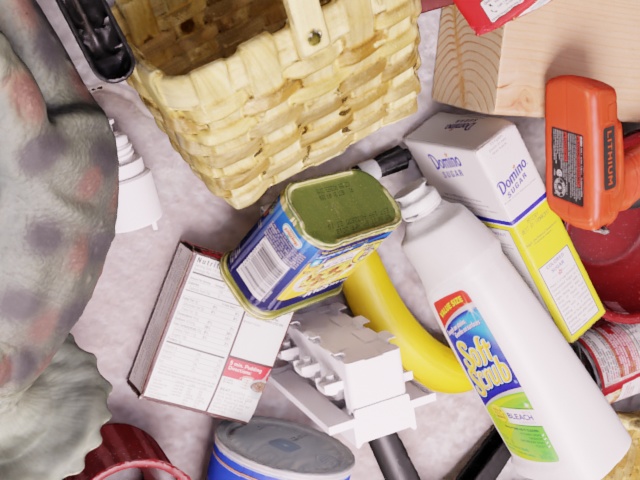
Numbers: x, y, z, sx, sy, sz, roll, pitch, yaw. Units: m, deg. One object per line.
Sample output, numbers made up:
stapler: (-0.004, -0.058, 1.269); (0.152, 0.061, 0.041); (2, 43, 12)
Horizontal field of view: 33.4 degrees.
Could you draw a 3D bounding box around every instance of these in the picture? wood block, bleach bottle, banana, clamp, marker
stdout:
wood block: (0.198, -0.137, 0.789); (0.205, 0.090, 0.091); (0, 103, -23)
bleach bottle: (0.128, 0.065, 0.789); (0.068, 0.103, 0.251); (-39, 103, -22)
banana: (0.070, 0.067, 0.820); (0.197, 0.037, 0.069); (39, 63, -29)
clamp: (0.083, 0.216, 0.841); (0.164, 0.036, 0.210); (17, 81, -23)
clamp: (-0.150, -0.166, 0.600); (0.039, 0.172, 0.120); (-20, 132, -19)
marker: (0.013, -0.039, 0.774); (0.121, 0.020, 0.020); (-25, 112, -16)

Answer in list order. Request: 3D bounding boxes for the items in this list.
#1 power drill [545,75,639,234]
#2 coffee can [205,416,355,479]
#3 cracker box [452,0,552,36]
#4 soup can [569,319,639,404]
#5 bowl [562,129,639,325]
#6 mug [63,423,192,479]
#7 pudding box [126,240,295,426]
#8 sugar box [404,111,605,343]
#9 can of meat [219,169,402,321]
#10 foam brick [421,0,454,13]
power drill: (0.247, -0.089, 0.739); (0.187, 0.057, 0.184); (-11, 108, -20)
coffee can: (-0.040, 0.211, 0.769); (0.102, 0.103, 0.140); (9, 100, -25)
cracker box: (0.096, -0.243, 0.652); (0.163, 0.072, 0.214); (-34, 90, -46)
soup can: (0.250, 0.095, 0.885); (0.102, 0.069, 0.068); (-17, 110, -19)
bowl: (0.249, -0.016, 0.862); (0.161, 0.055, 0.162); (-6, 106, -22)
mug: (-0.147, 0.175, 0.725); (0.117, 0.082, 0.093); (10, 99, -25)
pudding box: (-0.073, 0.066, 0.753); (0.089, 0.039, 0.113); (20, 93, -25)
sugar box: (0.138, -0.011, 0.794); (0.048, 0.093, 0.176); (-37, 115, -18)
can of meat: (-0.005, 0.001, 0.718); (0.101, 0.084, 0.057); (-18, 67, -47)
foam brick: (0.052, -0.195, 0.732); (0.051, 0.053, 0.078); (-20, 112, -18)
